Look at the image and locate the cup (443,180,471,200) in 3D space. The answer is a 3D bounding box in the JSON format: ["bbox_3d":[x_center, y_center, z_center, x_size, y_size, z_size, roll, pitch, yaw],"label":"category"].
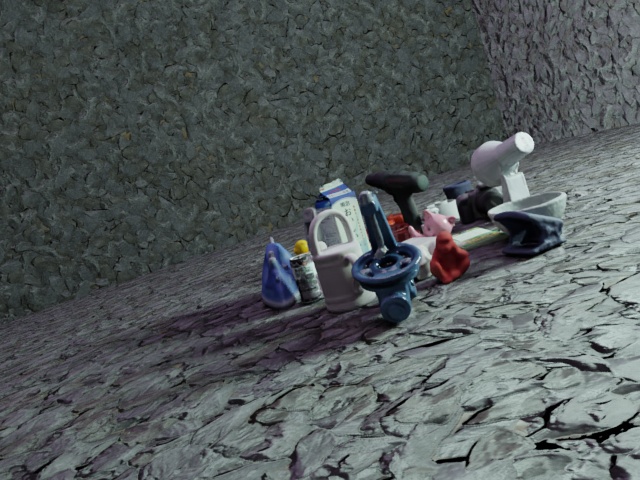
[{"bbox_3d":[0.461,-0.143,1.882,0.091,0.095,0.118,-14,8,25],"label":"cup"}]

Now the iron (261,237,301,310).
[{"bbox_3d":[-0.100,0.072,1.378,0.118,0.141,0.258,-17,7,-2],"label":"iron"}]

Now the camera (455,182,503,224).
[{"bbox_3d":[0.458,-0.108,1.602,0.143,0.101,0.137,-16,7,8],"label":"camera"}]

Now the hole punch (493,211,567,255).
[{"bbox_3d":[0.407,-0.024,1.116,0.101,0.091,0.108,-20,8,-20],"label":"hole punch"}]

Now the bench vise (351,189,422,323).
[{"bbox_3d":[0.100,0.019,0.994,0.121,0.220,0.207,-18,7,-6],"label":"bench vise"}]

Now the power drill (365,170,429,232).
[{"bbox_3d":[0.243,-0.118,1.751,0.076,0.208,0.228,-23,9,-39],"label":"power drill"}]

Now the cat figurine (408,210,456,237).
[{"bbox_3d":[0.252,-0.014,1.298,0.067,0.118,0.127,-23,9,-38],"label":"cat figurine"}]

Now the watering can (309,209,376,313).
[{"bbox_3d":[0.030,0.036,1.129,0.172,0.194,0.101,-10,11,46],"label":"watering can"}]

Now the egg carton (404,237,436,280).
[{"bbox_3d":[0.201,0.038,1.211,0.107,0.069,0.150,-21,8,-25],"label":"egg carton"}]

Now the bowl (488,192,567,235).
[{"bbox_3d":[0.455,-0.048,1.245,0.167,0.075,0.167,-17,7,2],"label":"bowl"}]

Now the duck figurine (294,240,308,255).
[{"bbox_3d":[-0.044,0.042,1.698,0.078,0.086,0.104,-21,8,-30],"label":"duck figurine"}]

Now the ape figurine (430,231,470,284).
[{"bbox_3d":[0.243,0.029,1.093,0.077,0.092,0.076,-16,7,10],"label":"ape figurine"}]

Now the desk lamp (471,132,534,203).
[{"bbox_3d":[0.499,-0.164,1.473,0.118,0.213,0.202,-20,8,-19],"label":"desk lamp"}]

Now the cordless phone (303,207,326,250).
[{"bbox_3d":[0.013,0.005,1.445,0.094,0.185,0.147,-23,9,-39],"label":"cordless phone"}]
